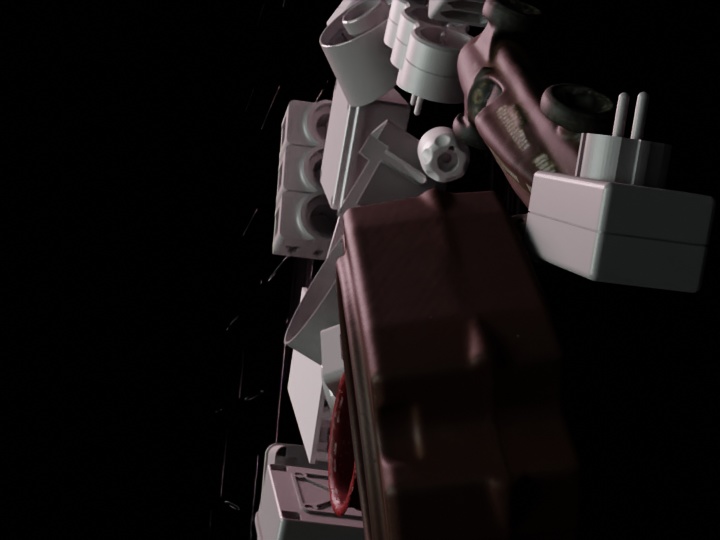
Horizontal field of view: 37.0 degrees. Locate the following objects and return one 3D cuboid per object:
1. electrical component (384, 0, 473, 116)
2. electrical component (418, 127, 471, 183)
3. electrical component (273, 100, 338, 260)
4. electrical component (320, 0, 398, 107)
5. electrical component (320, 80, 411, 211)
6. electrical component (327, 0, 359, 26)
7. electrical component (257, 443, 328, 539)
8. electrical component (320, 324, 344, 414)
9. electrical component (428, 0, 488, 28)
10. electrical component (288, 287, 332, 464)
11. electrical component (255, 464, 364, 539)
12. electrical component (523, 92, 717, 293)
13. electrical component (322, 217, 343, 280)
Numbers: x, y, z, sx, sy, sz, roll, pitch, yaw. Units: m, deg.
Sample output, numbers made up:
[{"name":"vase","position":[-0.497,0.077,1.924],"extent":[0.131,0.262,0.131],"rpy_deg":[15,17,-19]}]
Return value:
[{"name":"electrical component","position":[0.049,-0.153,0.801],"extent":[0.138,0.052,0.073],"rpy_deg":[-102,22,-58]},{"name":"electrical component","position":[0.058,-0.085,0.764],"extent":[0.061,0.035,0.035],"rpy_deg":[-103,22,-67]},{"name":"electrical component","position":[-0.036,-0.091,1.094],"extent":[0.061,0.089,0.150],"rpy_deg":[126,149,-68]},{"name":"electrical component","position":[0.016,-0.192,0.904],"extent":[0.064,0.099,0.099],"rpy_deg":[56,-170,-28]},{"name":"electrical component","position":[0.003,-0.115,0.996],"extent":[0.108,0.056,0.108],"rpy_deg":[-113,31,-68]},{"name":"electrical component","position":[0.020,-0.233,0.980],"extent":[0.076,0.066,0.047],"rpy_deg":[-52,17,7]},{"name":"electrical component","position":[-0.054,0.225,1.032],"extent":[0.057,0.078,0.113],"rpy_deg":[150,126,-73]},{"name":"electrical component","position":[0.010,0.078,0.743],"extent":[0.050,0.056,0.089],"rpy_deg":[-96,-20,-47]},{"name":"electrical component","position":[0.078,-0.207,0.700],"extent":[0.066,0.047,0.076],"rpy_deg":[147,128,-76]},{"name":"electrical component","position":[-0.020,0.092,0.981],"extent":[0.186,0.060,0.105],"rpy_deg":[-125,43,-73]},{"name":"electrical component","position":[-0.016,0.190,0.786],"extent":[0.108,0.109,0.056],"rpy_deg":[-132,53,-75]},{"name":"electrical component","position":[0.108,-0.036,0.448],"extent":[0.083,0.047,0.075],"rpy_deg":[-140,57,-77]},{"name":"electrical component","position":[0.000,0.000,0.917],"extent":[0.108,0.060,0.108],"rpy_deg":[-163,90,-88]}]
